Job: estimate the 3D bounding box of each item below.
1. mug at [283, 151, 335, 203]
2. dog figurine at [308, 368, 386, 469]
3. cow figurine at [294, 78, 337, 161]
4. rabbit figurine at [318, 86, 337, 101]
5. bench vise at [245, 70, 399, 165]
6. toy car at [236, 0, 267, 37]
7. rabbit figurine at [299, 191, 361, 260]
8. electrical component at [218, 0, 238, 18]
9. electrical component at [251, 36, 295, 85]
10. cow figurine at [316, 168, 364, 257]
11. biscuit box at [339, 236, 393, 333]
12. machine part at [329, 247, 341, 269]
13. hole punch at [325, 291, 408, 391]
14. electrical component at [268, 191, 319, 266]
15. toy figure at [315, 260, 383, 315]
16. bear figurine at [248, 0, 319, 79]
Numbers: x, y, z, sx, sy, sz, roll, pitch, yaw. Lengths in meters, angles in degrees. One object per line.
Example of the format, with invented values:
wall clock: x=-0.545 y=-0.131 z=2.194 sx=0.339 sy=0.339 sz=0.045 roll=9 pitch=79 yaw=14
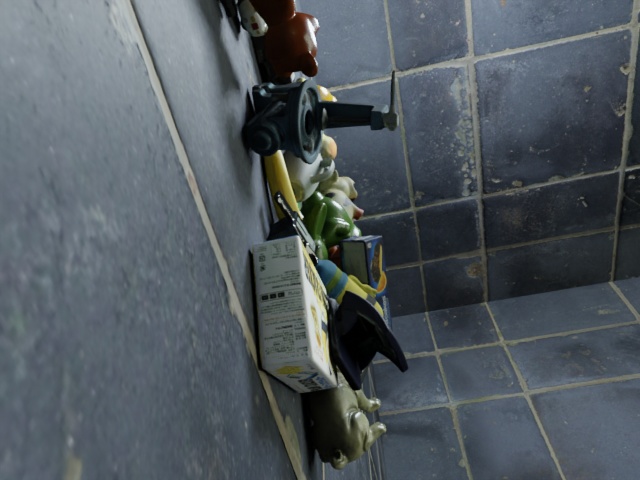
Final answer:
mug: x=-0.030 y=-0.111 z=0.962 sx=0.107 sy=0.110 sz=0.080 roll=-72 pitch=155 yaw=-51
dog figurine: x=0.009 y=0.232 z=0.840 sx=0.172 sy=0.121 sz=0.190 roll=-93 pitch=157 yaw=-73
cow figurine: x=-0.037 y=-0.209 z=1.000 sx=0.167 sy=0.098 sz=0.068 roll=59 pitch=33 yaw=-31
rabbit figurine: x=-0.023 y=-0.265 z=1.242 sx=0.162 sy=0.122 sz=0.173 roll=-121 pitch=-141 yaw=-87
bench vise: x=0.002 y=-0.187 z=0.813 sx=0.224 sy=0.241 sz=0.128 roll=-51 pitch=141 yaw=-62
toy car: x=-0.116 y=-0.424 z=0.885 sx=0.073 sy=0.056 sz=0.202 roll=68 pitch=14 yaw=-63
rabbit figurine: x=-0.002 y=-0.003 z=0.987 sx=0.170 sy=0.121 sz=0.158 roll=-70 pitch=150 yaw=-48
electrical component: x=-0.137 y=-0.364 z=0.748 sx=0.093 sy=0.021 sz=0.063 roll=74 pitch=9 yaw=-48
electrical component: x=-0.089 y=-0.362 z=1.031 sx=0.115 sy=0.058 sz=0.134 roll=-91 pitch=169 yaw=-68
cow figurine: x=0.025 y=-0.072 z=1.167 sx=0.127 sy=0.085 sz=0.195 roll=39 pitch=46 yaw=-9
biscuit box: x=0.086 y=0.095 z=0.984 sx=0.063 sy=0.059 sz=0.202 roll=-17 pitch=102 yaw=-51
machine part: x=0.032 y=0.133 z=1.191 sx=0.201 sy=0.087 sz=0.201 roll=75 pitch=8 yaw=-50
hole punch: x=0.068 y=0.141 z=0.792 sx=0.116 sy=0.092 sz=0.142 roll=-100 pitch=163 yaw=-48
electrical component: x=-0.048 y=-0.011 z=0.815 sx=0.119 sy=0.048 sz=0.075 roll=55 pitch=12 yaw=-19
toy figure: x=0.027 y=0.095 z=0.901 sx=0.180 sy=0.082 sz=0.089 roll=42 pitch=27 yaw=-15
bear figurine: x=-0.043 y=-0.343 z=0.780 sx=0.120 sy=0.132 sz=0.195 roll=19 pitch=-34 yaw=56
